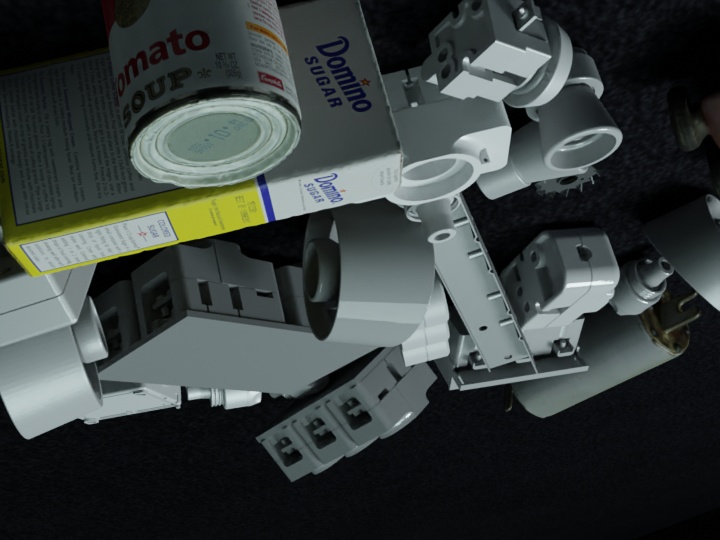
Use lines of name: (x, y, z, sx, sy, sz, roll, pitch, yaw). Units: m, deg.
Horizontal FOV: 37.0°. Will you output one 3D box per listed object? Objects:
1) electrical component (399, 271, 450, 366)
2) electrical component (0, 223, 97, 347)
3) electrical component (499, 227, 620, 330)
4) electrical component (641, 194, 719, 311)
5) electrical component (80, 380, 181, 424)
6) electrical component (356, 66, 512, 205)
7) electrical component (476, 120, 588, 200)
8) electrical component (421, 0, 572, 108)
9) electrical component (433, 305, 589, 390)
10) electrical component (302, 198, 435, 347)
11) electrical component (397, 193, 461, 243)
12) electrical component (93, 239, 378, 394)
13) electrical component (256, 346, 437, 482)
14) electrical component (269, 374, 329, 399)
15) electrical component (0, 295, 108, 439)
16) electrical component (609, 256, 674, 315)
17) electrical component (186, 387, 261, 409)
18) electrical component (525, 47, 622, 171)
electrical component: (0.029, 0.039, 0.851, 0.074, 0.052, 0.138, -14, 158, -1)
electrical component: (-0.182, -0.016, 0.578, 0.047, 0.083, 0.075, -17, 119, 7)
electrical component: (0.160, 0.007, 0.854, 0.059, 0.053, 0.095, -4, 156, -23)
electrical component: (0.270, -0.009, 0.833, 0.064, 0.099, 0.099, -35, 151, 28)
electrical component: (-0.190, 0.075, 0.803, 0.096, 0.061, 0.061, -12, 159, 14)
electrical component: (0.033, -0.073, 0.585, 0.089, 0.055, 0.050, -14, 158, -2)
electrical component: (0.101, -0.069, 0.656, 0.065, 0.044, 0.044, -21, 157, 27)
electrical component: (0.072, -0.109, 0.538, 0.055, 0.048, 0.066, 11, 148, -32)
electrical component: (0.130, 0.058, 0.935, 0.121, 0.078, 0.063, -7, 128, -19)
electrical component: (0.000, 0.000, 0.685, 0.064, 0.099, 0.099, 0, 154, -18)
electrical component: (0.041, -0.047, 0.642, 0.048, 0.062, 0.048, -12, 158, -5)
electrical component: (-0.087, 0.036, 0.764, 0.105, 0.060, 0.186, -31, 153, 34)
electrical component: (-0.010, 0.129, 0.978, 0.150, 0.061, 0.089, -35, -177, 41)
electrical component: (-0.058, 0.100, 0.968, 0.061, 0.035, 0.035, -29, 154, 35)
electrical component: (-0.191, 0.043, 0.663, 0.060, 0.108, 0.108, -17, 158, -10)
electrical component: (0.243, 0.010, 0.926, 0.043, 0.043, 0.062, 0, 153, -31)
electrical component: (-0.117, 0.097, 0.914, 0.062, 0.043, 0.043, -8, 157, -12)
electrical component: (0.115, -0.089, 0.596, 0.045, 0.055, 0.045, -12, 158, -5)
